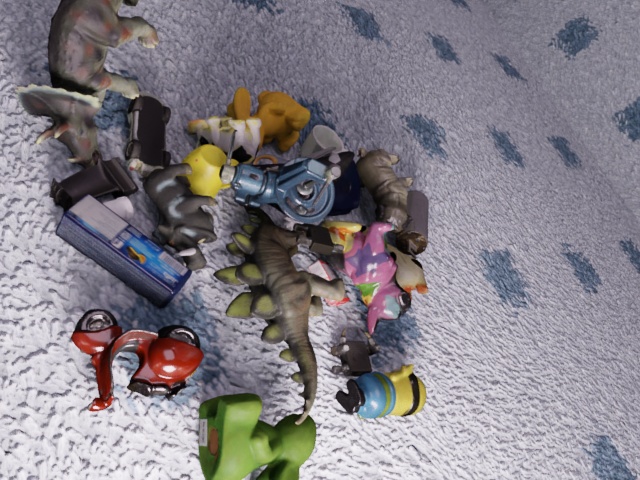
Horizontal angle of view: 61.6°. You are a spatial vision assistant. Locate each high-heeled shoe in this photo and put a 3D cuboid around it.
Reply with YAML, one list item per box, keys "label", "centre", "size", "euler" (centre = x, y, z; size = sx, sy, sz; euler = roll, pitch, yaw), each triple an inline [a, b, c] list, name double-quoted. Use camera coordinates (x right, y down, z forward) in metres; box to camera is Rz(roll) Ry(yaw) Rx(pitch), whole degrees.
- label: "high-heeled shoe"
  centre: [-0.054, -0.146, 1.110]
  size: [0.145, 0.086, 0.249]
  euler: [42, 60, 17]

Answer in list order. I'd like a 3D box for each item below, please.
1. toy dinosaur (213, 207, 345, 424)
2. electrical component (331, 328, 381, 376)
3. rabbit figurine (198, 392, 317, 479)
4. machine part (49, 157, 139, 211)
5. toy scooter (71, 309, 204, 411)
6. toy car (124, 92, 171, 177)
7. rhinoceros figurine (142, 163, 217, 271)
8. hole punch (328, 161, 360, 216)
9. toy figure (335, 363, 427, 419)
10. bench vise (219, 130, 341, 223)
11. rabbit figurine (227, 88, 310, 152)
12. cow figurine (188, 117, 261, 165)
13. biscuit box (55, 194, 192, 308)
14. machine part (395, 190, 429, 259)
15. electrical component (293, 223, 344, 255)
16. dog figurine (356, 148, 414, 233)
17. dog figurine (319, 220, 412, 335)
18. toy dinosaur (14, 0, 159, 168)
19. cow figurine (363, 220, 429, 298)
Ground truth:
- label: "toy dinosaur"
  centre: [-0.067, 0.089, 0.919]
  size: [0.198, 0.105, 0.472]
  euler: [2, 42, -34]
- label: "electrical component"
  centre: [0.066, 0.210, 0.997]
  size: [0.102, 0.045, 0.078]
  euler: [14, 49, -31]
- label: "rabbit figurine"
  centre: [-0.073, 0.293, 0.759]
  size: [0.170, 0.121, 0.159]
  euler: [10, 59, -31]
- label: "machine part"
  centre: [-0.369, -0.089, 0.880]
  size: [0.139, 0.039, 0.084]
  euler: [-31, 92, -49]
- label: "toy scooter"
  centre: [-0.253, 0.176, 0.740]
  size: [0.184, 0.075, 0.135]
  euler: [19, 48, -24]
- label: "toy car"
  centre: [-0.320, -0.194, 0.996]
  size: [0.073, 0.056, 0.202]
  euler: [18, 49, -37]
- label: "rhinoceros figurine"
  centre: [-0.234, -0.040, 0.909]
  size: [0.112, 0.073, 0.190]
  euler: [-23, 78, -27]
- label: "hole punch"
  centre: [0.035, -0.118, 1.206]
  size: [0.142, 0.092, 0.116]
  euler: [-7, 67, -47]
- label: "toy figure"
  centre: [0.114, 0.278, 0.959]
  size: [0.180, 0.082, 0.089]
  euler: [3, 68, -44]
- label: "bench vise"
  centre: [-0.053, -0.103, 0.939]
  size: [0.223, 0.241, 0.129]
  euler: [29, 71, -24]
- label: "rabbit figurine"
  centre: [-0.129, -0.252, 1.159]
  size: [0.162, 0.122, 0.173]
  euler: [47, 60, -7]
- label: "cow figurine"
  centre: [-0.192, -0.196, 1.065]
  size: [0.068, 0.168, 0.098]
  euler: [-22, 116, -49]
- label: "biscuit box"
  centre: [-0.301, 0.020, 0.833]
  size: [0.202, 0.063, 0.059]
  euler: [39, 41, -9]
- label: "machine part"
  centre: [0.223, -0.044, 1.297]
  size: [0.079, 0.079, 0.243]
  euler: [34, 39, -14]
- label: "electrical component"
  centre: [-0.002, -0.003, 0.974]
  size: [0.094, 0.021, 0.063]
  euler: [13, 35, -22]
- label: "dog figurine"
  centre: [0.138, -0.117, 1.230]
  size: [0.172, 0.121, 0.191]
  euler: [36, 28, -11]
- label: "dog figurine"
  centre: [0.083, 0.070, 1.053]
  size: [0.192, 0.108, 0.219]
  euler: [1, 88, 6]
- label: "toy dinosaur"
  centre: [-0.376, -0.324, 0.875]
  size: [0.131, 0.404, 0.192]
  euler: [24, 18, 13]
- label: "cow figurine"
  centre: [0.143, 0.041, 1.167]
  size: [0.195, 0.085, 0.127]
  euler: [27, 42, -25]
